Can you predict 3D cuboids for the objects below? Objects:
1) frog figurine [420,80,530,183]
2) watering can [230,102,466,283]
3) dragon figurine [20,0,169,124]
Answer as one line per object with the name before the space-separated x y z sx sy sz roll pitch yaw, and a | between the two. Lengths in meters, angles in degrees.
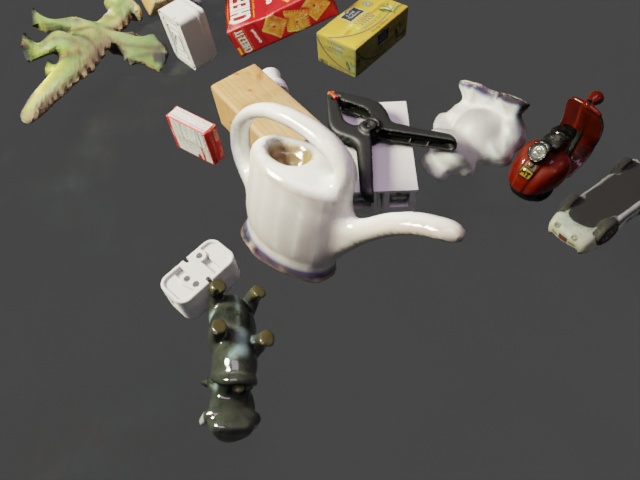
frog figurine | 0.236 -0.152 0.801 0.138 0.123 0.158 32 99 15
watering can | 0.002 -0.033 0.646 0.351 0.219 0.105 37 47 27
dragon figurine | -0.418 -0.361 0.993 0.243 0.119 0.420 -6 55 -10
